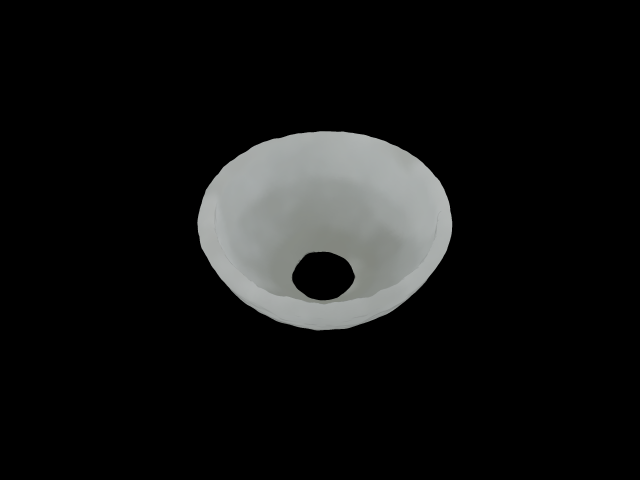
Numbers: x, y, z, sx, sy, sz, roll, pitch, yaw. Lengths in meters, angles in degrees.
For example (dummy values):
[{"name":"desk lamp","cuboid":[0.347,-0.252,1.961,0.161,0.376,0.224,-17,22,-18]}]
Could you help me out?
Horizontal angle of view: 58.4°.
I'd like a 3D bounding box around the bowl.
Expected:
[{"name":"bowl","cuboid":[0.004,0.001,0.400,0.167,0.075,0.167,0,48,0]}]
